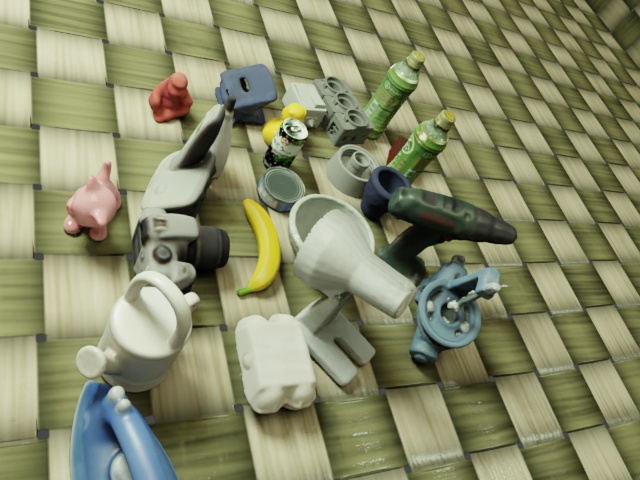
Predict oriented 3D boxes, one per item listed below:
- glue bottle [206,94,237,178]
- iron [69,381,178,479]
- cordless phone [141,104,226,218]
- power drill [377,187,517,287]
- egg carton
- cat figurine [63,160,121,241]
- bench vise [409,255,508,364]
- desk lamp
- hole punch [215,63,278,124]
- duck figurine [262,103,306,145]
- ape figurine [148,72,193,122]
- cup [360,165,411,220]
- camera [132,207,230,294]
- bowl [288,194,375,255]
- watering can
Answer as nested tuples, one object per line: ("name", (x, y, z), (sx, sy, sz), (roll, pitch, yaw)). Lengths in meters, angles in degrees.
("glue bottle", (-0.177, -0.185, 0.981), (0.037, 0.173, 0.078), (-23, 70, -41))
("iron", (-0.212, 0.252, 0.642), (0.119, 0.141, 0.258), (-13, 64, -38))
("cordless phone", (-0.207, -0.121, 0.905), (0.094, 0.185, 0.147), (21, 48, -16))
("power drill", (0.209, -0.003, 1.053), (0.230, 0.208, 0.075), (25, 47, -13))
("egg carton", (-0.067, 0.179, 0.839), (0.107, 0.069, 0.150), (2, 56, -31))
("cat figurine", (-0.325, -0.060, 0.832), (0.067, 0.117, 0.128), (18, 48, -18))
("bench vise", (0.230, 0.087, 0.989), (0.122, 0.219, 0.207), (17, 49, -19))
("desk lamp", (0.040, 0.084, 0.877), (0.203, 0.213, 0.118), (45, 46, 7))
("hole punch", (-0.148, -0.294, 1.141), (0.101, 0.091, 0.108), (-2, 58, -33))
("duck figurine", (-0.064, -0.235, 1.150), (0.077, 0.086, 0.105), (41, 45, 3))
("ape figurine", (-0.268, -0.267, 1.046), (0.078, 0.092, 0.076), (15, 50, -21))
("cup", (0.127, -0.075, 1.138), (0.092, 0.094, 0.117), (0, 56, -32))
("camera", (-0.202, 0.019, 0.858), (0.137, 0.100, 0.143), (3, 55, -30))
("bowl", (0.009, 0.004, 1.019), (0.168, 0.074, 0.167), (17, 49, -20))
("watering can", (-0.216, 0.114, 0.711), (0.101, 0.193, 0.173), (31, 46, -7))
